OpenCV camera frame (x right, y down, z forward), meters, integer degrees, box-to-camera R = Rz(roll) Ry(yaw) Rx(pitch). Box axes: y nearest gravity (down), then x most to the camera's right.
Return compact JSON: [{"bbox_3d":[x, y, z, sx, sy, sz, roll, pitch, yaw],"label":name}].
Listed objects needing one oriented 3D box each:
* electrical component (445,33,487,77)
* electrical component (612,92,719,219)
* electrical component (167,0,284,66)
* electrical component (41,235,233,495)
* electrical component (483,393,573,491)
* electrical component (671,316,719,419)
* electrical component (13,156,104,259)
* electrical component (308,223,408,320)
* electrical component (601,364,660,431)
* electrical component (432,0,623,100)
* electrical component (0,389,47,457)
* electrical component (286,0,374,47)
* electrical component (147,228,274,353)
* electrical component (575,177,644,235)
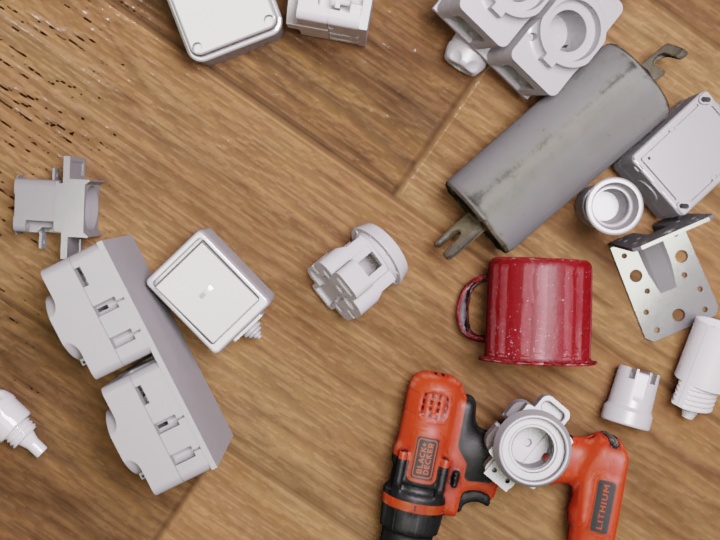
[{"bbox_3d":[0.095,-0.187,0.855,0.035,0.035,0.061,32,91,-2],"label":"electrical component"},{"bbox_3d":[0.258,-0.094,0.853,0.096,0.061,0.061,-42,93,-4],"label":"electrical component"},{"bbox_3d":[-0.113,-0.224,0.840,0.078,0.057,0.113,-21,94,1],"label":"electrical component"},{"bbox_3d":[-0.173,0.071,0.836,0.060,0.105,0.186,-26,94,2],"label":"electrical component"},{"bbox_3d":[0.128,0.132,0.813,0.058,0.057,0.078,40,90,2],"label":"electrical component"},{"bbox_3d":[0.279,0.082,0.869,0.043,0.043,0.081,17,103,-1],"label":"electrical component"},{"bbox_3d":[-0.242,-0.051,0.859,0.064,0.042,0.081,3,93,1],"label":"electrical component"},{"bbox_3d":[0.000,0.000,0.851,0.057,0.078,0.058,-40,94,-19],"label":"electrical component"},{"bbox_3d":[0.221,0.103,0.875,0.040,0.040,0.046,16,87,-1],"label":"electrical component"},{"bbox_3d":[0.159,-0.235,0.815,0.105,0.060,0.186,40,86,-19],"label":"electrical component"},{"bbox_3d":[-0.281,0.128,0.875,0.061,0.035,0.035,45,93,-5],"label":"electrical component"},{"bbox_3d":[-0.012,-0.256,0.821,0.062,0.089,0.150,10,94,-1],"label":"electrical component"},{"bbox_3d":[-0.114,0.021,0.855,0.062,0.061,0.096,-44,93,3],"label":"electrical component"},{"bbox_3d":[0.194,-0.050,0.849,0.044,0.065,0.044,0,94,-1],"label":"electrical component"}]
